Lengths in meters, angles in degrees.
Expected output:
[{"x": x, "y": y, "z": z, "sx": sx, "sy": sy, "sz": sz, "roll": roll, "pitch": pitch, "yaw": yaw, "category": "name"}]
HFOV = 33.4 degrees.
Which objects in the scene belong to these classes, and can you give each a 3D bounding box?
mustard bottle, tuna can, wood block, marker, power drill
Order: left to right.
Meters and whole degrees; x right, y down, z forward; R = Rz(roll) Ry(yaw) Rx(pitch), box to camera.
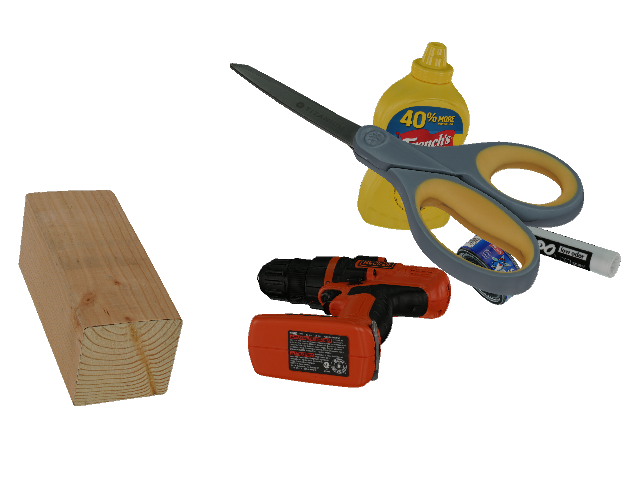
[{"x": -0.210, "y": 0.046, "z": 0.995, "sx": 0.090, "sy": 0.091, "sz": 0.206, "roll": -4, "pitch": 37, "yaw": -30, "category": "wood block"}, {"x": 0.006, "y": 0.060, "z": 0.924, "sx": 0.185, "sy": 0.057, "sz": 0.187, "roll": 2, "pitch": 19, "yaw": 20, "category": "power drill"}, {"x": 0.099, "y": -0.105, "z": 1.074, "sx": 0.096, "sy": 0.192, "sz": 0.058, "roll": 3, "pitch": 27, "yaw": -12, "category": "mustard bottle"}, {"x": 0.203, "y": 0.035, "z": 1.284, "sx": 0.033, "sy": 0.086, "sz": 0.086, "roll": -36, "pitch": 10, "yaw": -14, "category": "tuna can"}, {"x": 0.160, "y": 0.000, "z": 0.785, "sx": 0.121, "sy": 0.020, "sz": 0.020, "roll": 21, "pitch": 12, "yaw": 34, "category": "marker"}]

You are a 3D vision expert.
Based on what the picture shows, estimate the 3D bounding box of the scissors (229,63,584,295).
[{"x": 0.047, "y": -0.050, "z": 0.529, "sx": 0.096, "sy": 0.016, "sz": 0.202, "roll": -26, "pitch": 54, "yaw": -22, "category": "scissors"}]
